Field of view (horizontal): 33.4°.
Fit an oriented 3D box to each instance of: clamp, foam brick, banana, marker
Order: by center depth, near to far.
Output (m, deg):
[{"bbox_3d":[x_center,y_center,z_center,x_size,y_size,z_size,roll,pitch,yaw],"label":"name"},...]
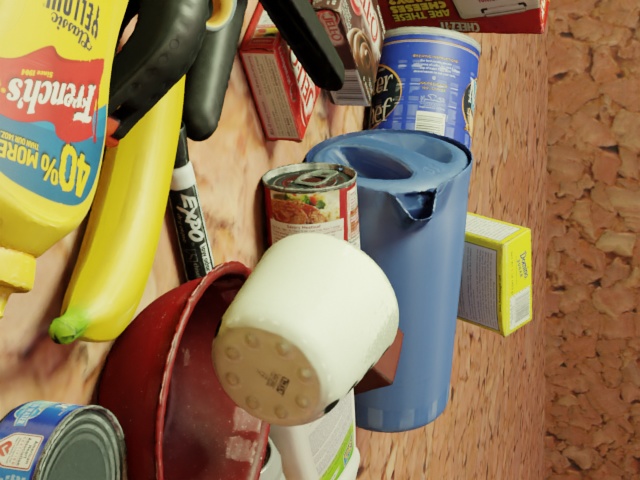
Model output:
[{"bbox_3d":[-0.084,-0.130,0.494,0.039,0.120,0.171,31,84,-49],"label":"clamp"},{"bbox_3d":[-0.092,-0.028,0.524,0.070,0.037,0.197,117,-16,-62],"label":"banana"},{"bbox_3d":[-0.078,-0.017,0.624,0.020,0.020,0.121,-63,151,-52],"label":"marker"},{"bbox_3d":[-0.040,-0.173,0.653,0.164,0.036,0.210,-20,107,-57],"label":"clamp"},{"bbox_3d":[0.017,0.086,0.827,0.053,0.078,0.051,44,45,-25],"label":"foam brick"}]

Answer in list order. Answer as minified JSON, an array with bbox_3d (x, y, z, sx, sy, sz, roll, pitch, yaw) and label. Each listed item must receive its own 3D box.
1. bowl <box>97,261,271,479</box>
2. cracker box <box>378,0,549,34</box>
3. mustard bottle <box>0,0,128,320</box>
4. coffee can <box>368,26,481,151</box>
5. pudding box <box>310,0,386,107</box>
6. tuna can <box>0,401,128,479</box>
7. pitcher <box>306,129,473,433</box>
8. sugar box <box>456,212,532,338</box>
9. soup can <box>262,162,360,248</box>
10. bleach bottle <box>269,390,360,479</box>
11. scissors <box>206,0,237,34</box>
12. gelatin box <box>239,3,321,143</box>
[{"bbox_3d":[-0.077,0.090,0.587,0.162,0.055,0.162,3,90,-73],"label":"bowl"},{"bbox_3d":[0.117,-0.284,0.956,0.213,0.164,0.072,68,33,-53],"label":"cracker box"},{"bbox_3d":[-0.121,-0.057,0.415,0.096,0.058,0.191,29,66,-65],"label":"mustard bottle"},{"bbox_3d":[0.097,-0.121,1.025,0.102,0.103,0.140,29,66,-71],"label":"coffee can"},{"bbox_3d":[0.021,-0.179,0.876,0.113,0.039,0.090,69,29,-53],"label":"pudding box"},{"bbox_3d":[-0.122,0.116,0.484,0.086,0.034,0.086,4,90,-72],"label":"tuna can"},{"bbox_3d":[0.056,0.031,0.907,0.149,0.145,0.243,-38,134,-51],"label":"pitcher"},{"bbox_3d":[0.108,0.017,0.967,0.048,0.176,0.093,-25,122,-36],"label":"sugar box"},{"bbox_3d":[-0.005,0.001,0.779,0.068,0.069,0.102,-49,139,-63],"label":"soup can"},{"bbox_3d":[-0.014,0.148,0.787,0.102,0.068,0.251,-52,150,-33],"label":"bleach bottle"},{"bbox_3d":[-0.063,-0.213,0.567,0.096,0.016,0.202,-24,114,-41],"label":"scissors"},{"bbox_3d":[-0.024,-0.125,0.757,0.089,0.030,0.073,72,28,-47],"label":"gelatin box"}]
